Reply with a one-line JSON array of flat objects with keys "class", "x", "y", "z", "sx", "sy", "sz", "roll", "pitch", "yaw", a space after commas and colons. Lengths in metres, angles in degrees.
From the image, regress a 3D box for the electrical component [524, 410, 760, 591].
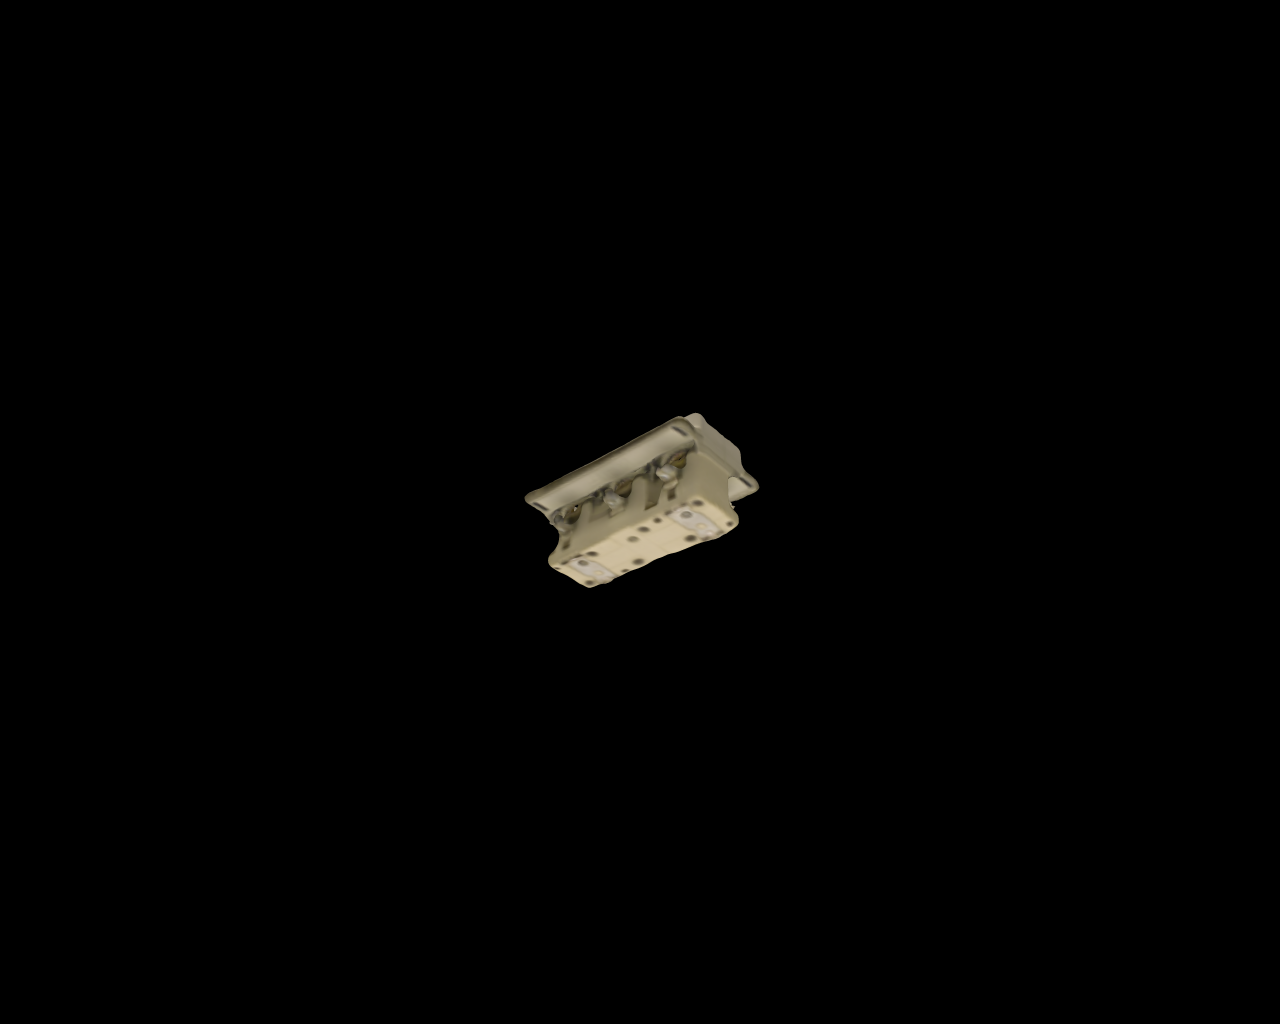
[{"class": "electrical component", "x": 0.001, "y": -0.003, "z": 0.650, "sx": 0.121, "sy": 0.063, "sz": 0.078, "roll": -24, "pitch": -41, "yaw": 31}]
